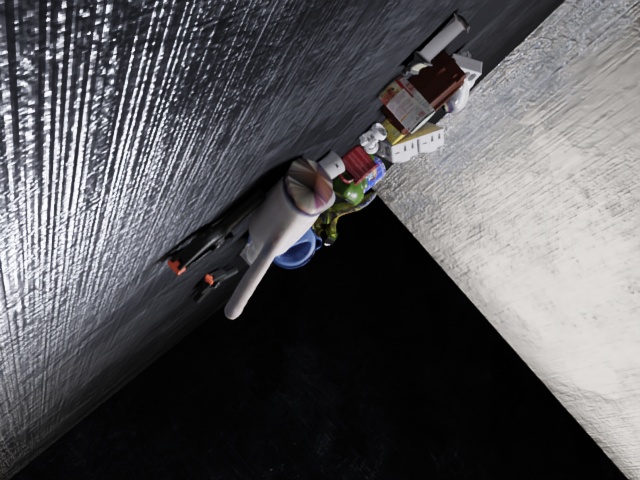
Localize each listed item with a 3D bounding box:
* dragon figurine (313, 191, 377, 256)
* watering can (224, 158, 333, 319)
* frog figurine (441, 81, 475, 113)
[{"bbox_3d":[0.005,-0.091,1.801,0.409,0.120,0.248,-33,-149,8],"label":"dragon figurine"},{"bbox_3d":[-0.076,-0.022,0.970,0.220,0.103,0.356,-46,-160,34],"label":"watering can"},{"bbox_3d":[0.463,-0.496,1.698,0.159,0.124,0.135,-30,158,2],"label":"frog figurine"}]
